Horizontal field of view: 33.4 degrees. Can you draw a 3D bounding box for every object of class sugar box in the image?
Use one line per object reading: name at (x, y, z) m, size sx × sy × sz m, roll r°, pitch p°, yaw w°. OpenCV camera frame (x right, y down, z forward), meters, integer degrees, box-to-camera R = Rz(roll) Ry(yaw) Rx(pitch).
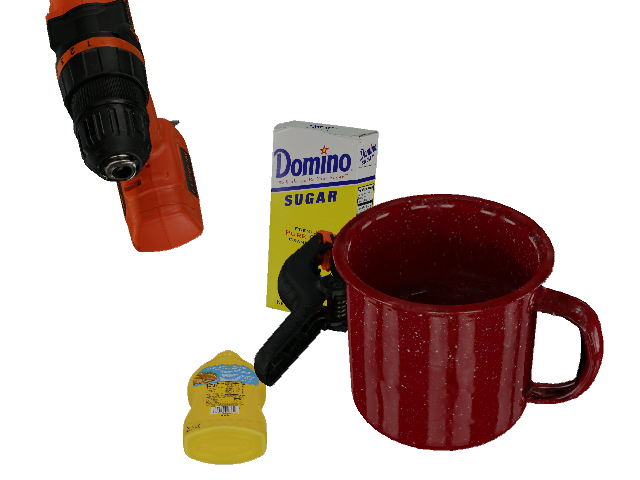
sugar box at (0.000, -0.018, 0.986) m, size 0.093 × 0.176 × 0.048 m, roll 10°, pitch 18°, yaw 29°

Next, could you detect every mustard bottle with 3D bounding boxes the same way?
mustard bottle at (-0.114, 0.191, 1.294) m, size 0.096 × 0.058 × 0.191 m, roll -2°, pitch 27°, yaw -2°

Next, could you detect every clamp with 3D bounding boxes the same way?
clamp at (0.021, 0.049, 0.749) m, size 0.120 × 0.039 × 0.171 m, roll 11°, pitch 33°, yaw -3°

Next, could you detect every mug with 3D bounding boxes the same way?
mug at (0.064, 0.039, 0.465) m, size 0.117 × 0.081 × 0.093 m, roll 10°, pitch 34°, yaw 21°

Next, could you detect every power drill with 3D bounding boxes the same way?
power drill at (-0.124, -0.073, 0.696) m, size 0.057 × 0.184 × 0.187 m, roll -14°, pitch -34°, yaw -3°
